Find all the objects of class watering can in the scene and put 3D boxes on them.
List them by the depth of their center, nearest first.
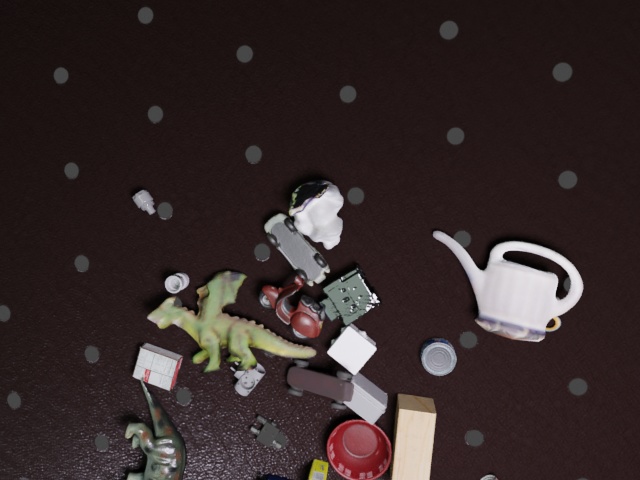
[{"bbox_3d":[0.417,0.106,1.201,0.348,0.103,0.225,14,88,17],"label":"watering can"}]

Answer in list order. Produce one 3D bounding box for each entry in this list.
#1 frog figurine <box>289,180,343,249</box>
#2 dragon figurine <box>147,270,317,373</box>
[{"bbox_3d":[0.004,-0.063,1.256,0.138,0.124,0.156,-45,128,-8],"label":"frog figurine"},{"bbox_3d":[-0.223,0.198,1.300,0.410,0.122,0.244,-6,86,-2],"label":"dragon figurine"}]
